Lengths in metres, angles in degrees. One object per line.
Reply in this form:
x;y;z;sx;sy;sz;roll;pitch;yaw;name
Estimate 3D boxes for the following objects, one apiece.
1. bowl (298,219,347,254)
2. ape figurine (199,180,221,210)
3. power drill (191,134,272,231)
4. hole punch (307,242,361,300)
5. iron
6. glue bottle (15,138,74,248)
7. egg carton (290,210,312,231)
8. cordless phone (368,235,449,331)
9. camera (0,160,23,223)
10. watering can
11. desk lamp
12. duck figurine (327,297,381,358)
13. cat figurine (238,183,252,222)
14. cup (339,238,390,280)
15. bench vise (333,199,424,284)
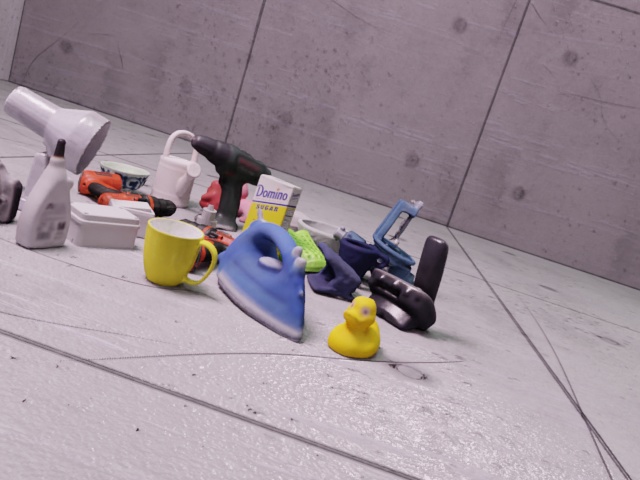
0.013;0.005;1.462;0.167;0.075;0.167;17;11;-3;bowl
-0.284;-0.118;1.547;0.078;0.092;0.075;8;14;-41;ape figurine
-0.232;-0.133;1.398;0.230;0.208;0.075;8;14;-42;power drill
0.034;0.062;1.168;0.101;0.091;0.108;15;11;-15;hole punch
-0.073;0.046;0.939;0.119;0.141;0.257;11;13;-34;iron
-0.417;-0.073;0.889;0.037;0.173;0.078;22;12;22;glue bottle
-0.091;-0.046;1.565;0.151;0.069;0.107;13;12;-27;egg carton
0.174;0.069;1.107;0.147;0.185;0.094;26;14;38;cordless phone
-0.563;-0.084;0.901;0.143;0.101;0.136;16;11;-12;camera
-0.364;-0.187;1.490;0.172;0.194;0.101;23;12;26;watering can
-0.514;-0.161;1.064;0.203;0.213;0.118;16;11;-10;desk lamp
0.063;0.129;0.890;0.077;0.086;0.105;25;13;34;duck figurine
-0.217;-0.120;1.597;0.127;0.118;0.067;24;12;28;cat figurine
0.089;0.057;1.270;0.117;0.095;0.092;21;11;14;cup
0.143;-0.003;1.326;0.208;0.220;0.121;15;11;-13;bench vise
